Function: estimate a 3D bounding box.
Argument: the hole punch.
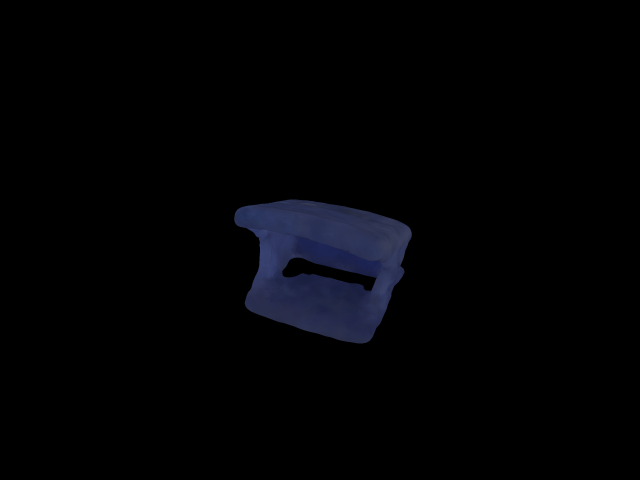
[{"bbox_3d":[0.004,0.001,0.400,0.108,0.091,0.101,13,38,18],"label":"hole punch"}]
